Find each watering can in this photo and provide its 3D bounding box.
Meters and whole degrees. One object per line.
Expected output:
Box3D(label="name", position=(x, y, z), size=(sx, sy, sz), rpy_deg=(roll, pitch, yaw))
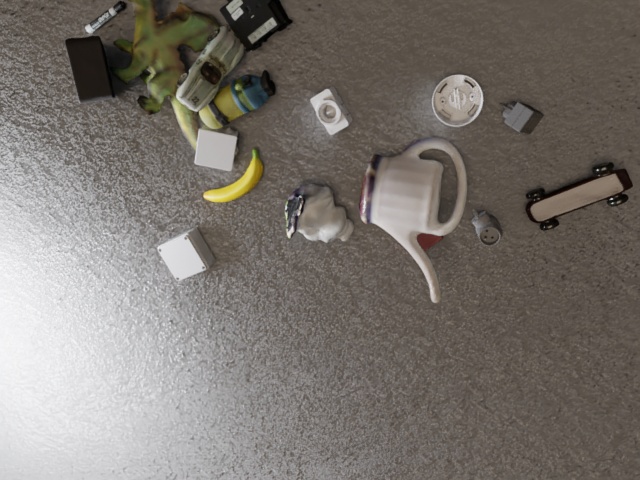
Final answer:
Box3D(label="watering can", position=(0.189, -0.054, 1.101), size=(0.225, 0.103, 0.349), rpy_deg=(9, 85, 18))

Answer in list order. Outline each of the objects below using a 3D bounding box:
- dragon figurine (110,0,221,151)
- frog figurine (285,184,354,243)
Box3D(label="dragon figurine", position=(-0.317, -0.405, 1.158), size=(0.241, 0.125, 0.405), rpy_deg=(-32, 116, 18))
Box3D(label="frog figurine", position=(0.004, -0.061, 1.210), size=(0.159, 0.124, 0.135), rpy_deg=(6, 109, -26))
